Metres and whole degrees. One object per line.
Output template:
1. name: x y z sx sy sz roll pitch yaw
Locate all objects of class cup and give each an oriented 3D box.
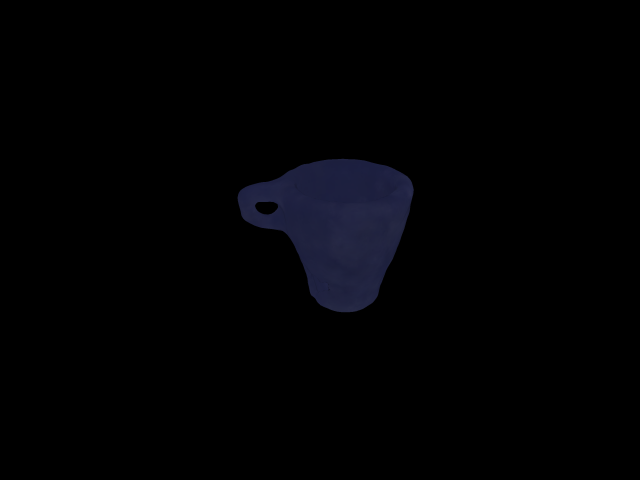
1. cup: 0.004 0.001 0.400 0.118 0.095 0.091 -1 28 -2
